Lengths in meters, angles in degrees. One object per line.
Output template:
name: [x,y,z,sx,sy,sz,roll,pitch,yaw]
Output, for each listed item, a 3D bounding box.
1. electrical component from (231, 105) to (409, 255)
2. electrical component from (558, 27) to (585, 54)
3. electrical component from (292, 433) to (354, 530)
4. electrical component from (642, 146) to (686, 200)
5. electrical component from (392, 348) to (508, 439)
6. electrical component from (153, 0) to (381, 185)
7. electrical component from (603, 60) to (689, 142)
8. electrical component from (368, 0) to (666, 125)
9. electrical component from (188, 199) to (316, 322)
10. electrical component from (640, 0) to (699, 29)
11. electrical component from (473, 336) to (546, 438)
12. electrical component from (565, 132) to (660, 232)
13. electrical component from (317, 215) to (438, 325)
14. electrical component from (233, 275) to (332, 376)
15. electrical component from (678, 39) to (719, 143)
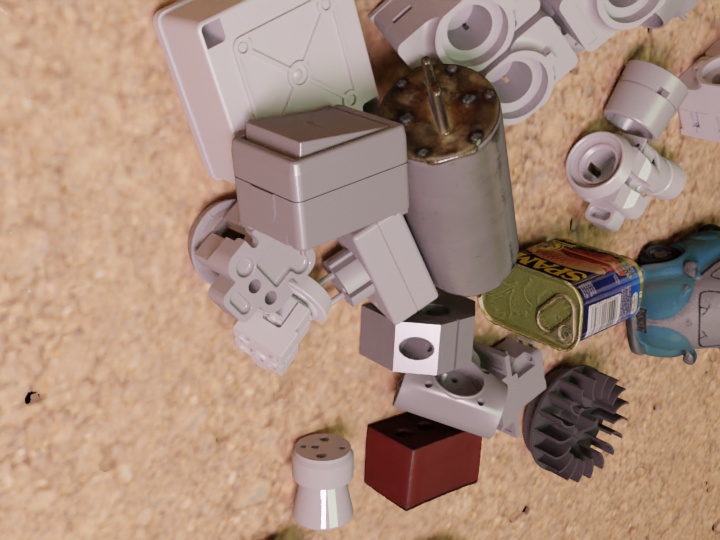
electrical component: [-0.017,-0.059,0.608,0.096,0.062,0.061,-24,123,-34]
electrical component: [0.145,-0.208,0.785,0.077,0.043,0.079,19,94,-43]
electrical component: [-0.027,0.151,0.771,0.045,0.045,0.055,-15,115,-37]
electrical component: [0.253,-0.082,0.931,0.065,0.044,0.044,11,99,-47]
electrical component: [0.071,0.082,0.818,0.079,0.077,0.044,-71,180,-50]
electrical component: [-0.052,-0.120,0.638,0.109,0.056,0.108,-34,126,-27]
electrical component: [0.233,-0.137,0.883,0.055,0.055,0.047,32,88,-43]
electrical component: [0.115,-0.181,0.705,0.186,0.060,0.105,-40,130,9]
electrical component: [-0.070,-0.012,0.664,0.078,0.057,0.058,-52,132,-13]
electrical component: [0.250,-0.230,0.869,0.079,0.043,0.077,29,86,-44]
electrical component: [0.117,0.090,0.876,0.064,0.042,0.081,-33,125,-32]
electrical component: [0.204,-0.078,0.878,0.057,0.058,0.078,29,86,-46]
electrical component: [0.000,0.000,0.737,0.076,0.047,0.083,-34,127,-10]
electrical component: [-0.051,0.031,0.699,0.055,0.048,0.066,-55,171,-19]
electrical component: [0.360,-0.179,0.952,0.150,0.089,0.061,-42,129,-21]
